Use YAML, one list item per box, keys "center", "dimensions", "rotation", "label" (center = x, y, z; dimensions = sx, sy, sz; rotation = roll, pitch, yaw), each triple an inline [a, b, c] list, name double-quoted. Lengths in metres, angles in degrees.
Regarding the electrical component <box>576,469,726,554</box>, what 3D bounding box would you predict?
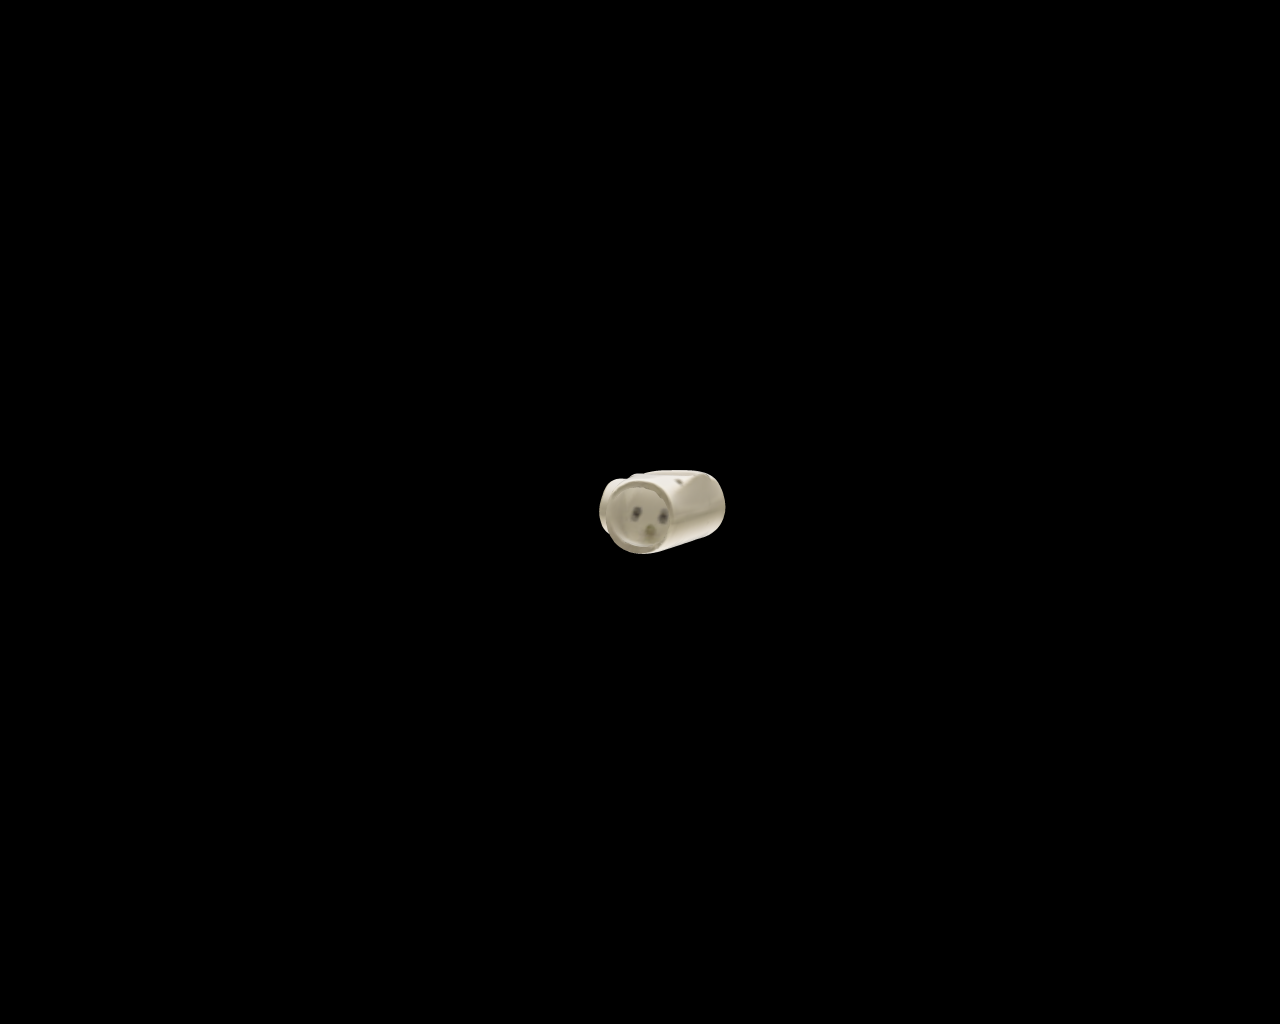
- center: [0.001, -0.003, 0.650]
  dimensions: [0.079, 0.043, 0.077]
  rotation: [4, 8, 28]
  label: "electrical component"
